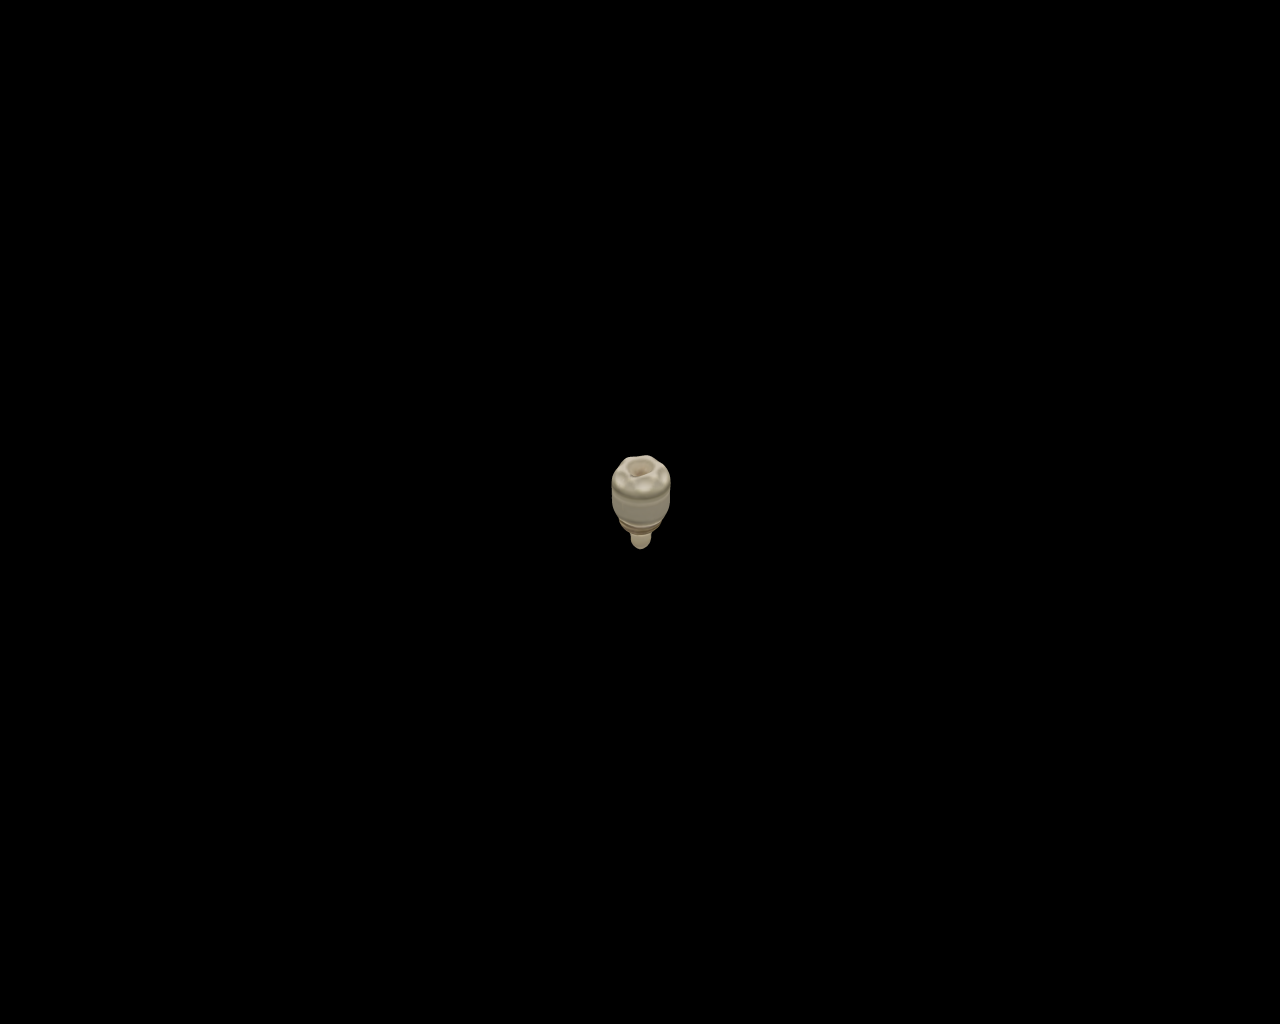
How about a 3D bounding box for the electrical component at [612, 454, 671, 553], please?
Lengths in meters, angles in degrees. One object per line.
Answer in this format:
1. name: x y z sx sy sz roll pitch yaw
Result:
1. electrical component: 0.001 -0.003 0.650 0.035 0.061 0.035 0 35 0
